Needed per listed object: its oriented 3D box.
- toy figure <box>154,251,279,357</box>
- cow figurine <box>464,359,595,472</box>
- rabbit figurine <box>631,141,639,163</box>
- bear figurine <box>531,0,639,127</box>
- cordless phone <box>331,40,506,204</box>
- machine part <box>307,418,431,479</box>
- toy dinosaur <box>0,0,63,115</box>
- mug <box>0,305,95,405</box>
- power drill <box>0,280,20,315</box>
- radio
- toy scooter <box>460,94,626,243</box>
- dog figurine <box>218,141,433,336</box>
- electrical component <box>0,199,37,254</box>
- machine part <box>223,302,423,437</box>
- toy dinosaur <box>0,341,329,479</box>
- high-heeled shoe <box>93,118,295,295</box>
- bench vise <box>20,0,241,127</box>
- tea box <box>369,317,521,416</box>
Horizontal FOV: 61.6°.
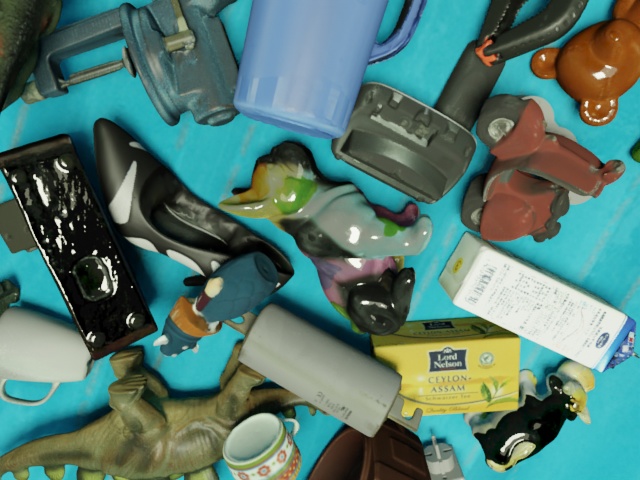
[{"bbox_3d":[-0.112,0.070,0.563,0.154,0.058,0.064,-35,118,19],"label":"toy figure"},{"bbox_3d":[0.265,0.210,0.653,0.167,0.098,0.068,-36,97,10],"label":"cow figurine"},{"bbox_3d":[0.413,-0.120,0.544,0.121,0.170,0.159,18,146,-4],"label":"rabbit figurine"},{"bbox_3d":[0.317,-0.216,0.520,0.196,0.132,0.120,-35,73,5],"label":"bear figurine"},{"bbox_3d":[0.109,-0.143,0.570,0.146,0.089,0.184,27,93,-7],"label":"cordless phone"},{"bbox_3d":[0.039,0.319,0.628,0.087,0.201,0.201,29,104,-6],"label":"machine part"},{"bbox_3d":[-0.285,-0.248,0.451,0.192,0.131,0.405,-35,80,20],"label":"toy dinosaur"},{"bbox_3d":[-0.324,0.140,0.630,0.107,0.081,0.109,13,80,-10],"label":"mug"},{"bbox_3d":[-0.473,0.083,0.624,0.207,0.086,0.232,22,102,1],"label":"power drill"},{"bbox_3d":[-0.253,0.006,0.564,0.073,0.131,0.229,-27,108,-21],"label":"radio"},{"bbox_3d":[0.218,-0.056,0.540,0.135,0.075,0.183,20,145,21],"label":"toy scooter"},{"bbox_3d":[-0.001,-0.002,0.588,0.219,0.108,0.191,13,108,0],"label":"dog figurine"},{"bbox_3d":[-0.347,-0.016,0.620,0.094,0.021,0.063,-19,106,4],"label":"electrical component"},{"bbox_3d":[0.000,0.140,0.590,0.243,0.079,0.079,29,104,7],"label":"machine part"},{"bbox_3d":[-0.202,0.236,0.651,0.472,0.105,0.198,-5,106,0],"label":"toy dinosaur"},{"bbox_3d":[-0.131,-0.028,0.576,0.145,0.086,0.248,-10,125,22],"label":"high-heeled shoe"},{"bbox_3d":[-0.184,-0.202,0.521,0.241,0.129,0.223,-19,103,0],"label":"bench vise"},{"bbox_3d":[0.147,0.152,0.650,0.170,0.068,0.098,-5,107,2],"label":"tea box"}]
